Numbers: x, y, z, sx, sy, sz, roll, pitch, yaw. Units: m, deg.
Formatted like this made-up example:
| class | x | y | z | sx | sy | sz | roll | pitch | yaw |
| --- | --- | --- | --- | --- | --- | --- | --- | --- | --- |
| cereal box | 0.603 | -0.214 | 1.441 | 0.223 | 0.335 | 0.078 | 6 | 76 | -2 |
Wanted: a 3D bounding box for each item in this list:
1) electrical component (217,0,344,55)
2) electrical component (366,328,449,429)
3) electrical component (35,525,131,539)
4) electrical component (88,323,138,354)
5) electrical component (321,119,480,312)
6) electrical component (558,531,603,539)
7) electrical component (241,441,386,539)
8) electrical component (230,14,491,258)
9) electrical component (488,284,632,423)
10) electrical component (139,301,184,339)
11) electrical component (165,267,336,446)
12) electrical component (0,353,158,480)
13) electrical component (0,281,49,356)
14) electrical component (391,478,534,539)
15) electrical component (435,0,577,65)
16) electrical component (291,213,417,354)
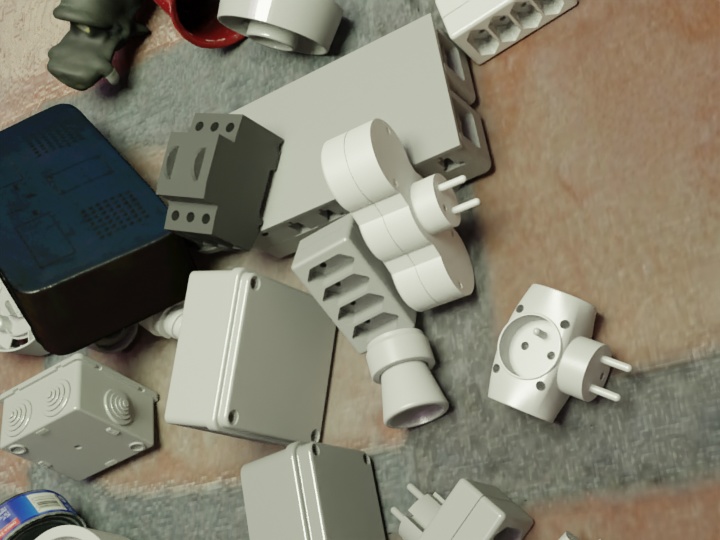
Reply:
| class | x | y | z | sx | sy | sz | roll | pitch | yaw |
| --- | --- | --- | --- | --- | --- | --- | --- | --- | --- |
| electrical component | -0.062 | -0.207 | 0.836 | 0.099 | 0.099 | 0.064 | 16 | 90 | 35 |
| electrical component | 0.031 | 0.072 | 0.719 | 0.045 | 0.045 | 0.055 | -28 | 61 | 23 |
| electrical component | -0.201 | 0.246 | 0.801 | 0.108 | 0.060 | 0.108 | -8 | 72 | 27 |
| electrical component | -0.214 | 0.038 | 0.887 | 0.055 | 0.048 | 0.066 | 36 | 95 | 43 |
| electrical component | 0.041 | -0.040 | 0.701 | 0.074 | 0.138 | 0.052 | -21 | 28 | 25 |
| electrical component | 0.117 | 0.189 | 0.628 | 0.081 | 0.043 | 0.043 | -50 | 56 | 9 |
| electrical component | -0.026 | 0.174 | 0.703 | 0.057 | 0.078 | 0.113 | -25 | 63 | 27 |
| electrical component | -0.006 | -0.091 | 0.785 | 0.186 | 0.060 | 0.105 | -21 | 65 | 26 |
| electrical component | 0.128 | 0.057 | 0.662 | 0.079 | 0.044 | 0.077 | 20 | 86 | 35 |
| electrical component | -0.152 | 0.034 | 0.850 | 0.078 | 0.040 | 0.040 | 30 | 92 | 36 |
| electrical component | -0.073 | 0.063 | 0.750 | 0.056 | 0.109 | 0.108 | -1 | 74 | 35 |
| electrical component | -0.218 | 0.117 | 0.832 | 0.100 | 0.100 | 0.048 | -27 | 50 | 23 |
| electrical component | -0.290 | 0.024 | 0.928 | 0.099 | 0.064 | 0.099 | -11 | 70 | 30 |
| electrical component | 0.050 | 0.166 | 0.676 | 0.076 | 0.047 | 0.083 | 38 | 96 | 36 |
| electrical component | 0.097 | -0.204 | 0.763 | 0.083 | 0.047 | 0.075 | -30 | 61 | 22 |
| electrical component | 0.000 | 0.000 | 0.750 | 0.047 | 0.083 | 0.075 | -28 | 24 | 22 |
